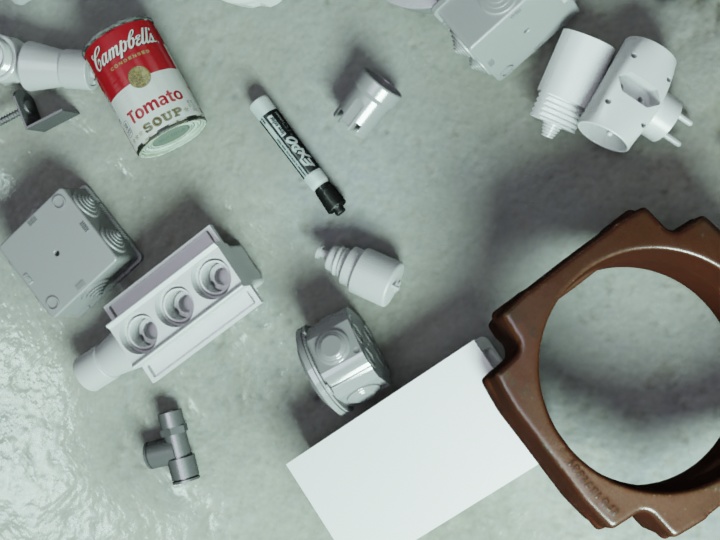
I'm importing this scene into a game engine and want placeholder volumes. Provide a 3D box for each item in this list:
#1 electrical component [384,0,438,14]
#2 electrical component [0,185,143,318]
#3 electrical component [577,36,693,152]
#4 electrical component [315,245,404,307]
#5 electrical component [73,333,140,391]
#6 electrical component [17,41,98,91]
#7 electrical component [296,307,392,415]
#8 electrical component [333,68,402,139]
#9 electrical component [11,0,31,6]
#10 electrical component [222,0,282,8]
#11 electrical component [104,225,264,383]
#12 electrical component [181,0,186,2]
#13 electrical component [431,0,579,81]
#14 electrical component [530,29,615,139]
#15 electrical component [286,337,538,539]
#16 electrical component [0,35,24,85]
[{"bbox_3d":[0.054,-0.255,0.851,0.108,0.060,0.108,1,93,15],"label":"electrical component"},{"bbox_3d":[-0.258,-0.016,0.955,0.100,0.048,0.099,-41,83,13],"label":"electrical component"},{"bbox_3d":[0.217,-0.124,0.818,0.079,0.043,0.077,31,84,-10],"label":"electrical component"},{"bbox_3d":[0.000,0.000,0.889,0.078,0.040,0.040,24,99,13],"label":"electrical component"},{"bbox_3d":[-0.221,0.079,0.954,0.065,0.044,0.044,-32,84,19],"label":"electrical component"},{"bbox_3d":[-0.264,-0.178,0.954,0.065,0.044,0.044,6,94,10],"label":"electrical component"},{"bbox_3d":[-0.014,0.073,0.877,0.051,0.080,0.080,-29,85,9],"label":"electrical component"},{"bbox_3d":[0.005,-0.136,0.882,0.040,0.040,0.046,42,108,10],"label":"electrical component"},{"bbox_3d":[-0.297,-0.310,0.948,0.109,0.056,0.108,-32,84,15],"label":"electrical component"},{"bbox_3d":[-0.092,-0.259,0.896,0.080,0.051,0.080,1,93,15],"label":"electrical component"},{"bbox_3d":[-0.146,0.029,0.918,0.121,0.063,0.078,-36,83,14],"label":"electrical component"},{"bbox_3d":[-0.168,-0.267,0.897,0.050,0.089,0.055,34,101,12],"label":"electrical component"},{"bbox_3d":[0.114,-0.198,0.819,0.100,0.100,0.048,-41,69,13],"label":"electrical component"},{"bbox_3d":[0.162,-0.141,0.836,0.043,0.043,0.081,25,99,13],"label":"electrical component"},{"bbox_3d":[0.051,0.148,0.871,0.186,0.060,0.105,-35,83,14],"label":"electrical component"},{"bbox_3d":[-0.324,-0.189,0.958,0.043,0.062,0.043,1,93,15],"label":"electrical component"}]
